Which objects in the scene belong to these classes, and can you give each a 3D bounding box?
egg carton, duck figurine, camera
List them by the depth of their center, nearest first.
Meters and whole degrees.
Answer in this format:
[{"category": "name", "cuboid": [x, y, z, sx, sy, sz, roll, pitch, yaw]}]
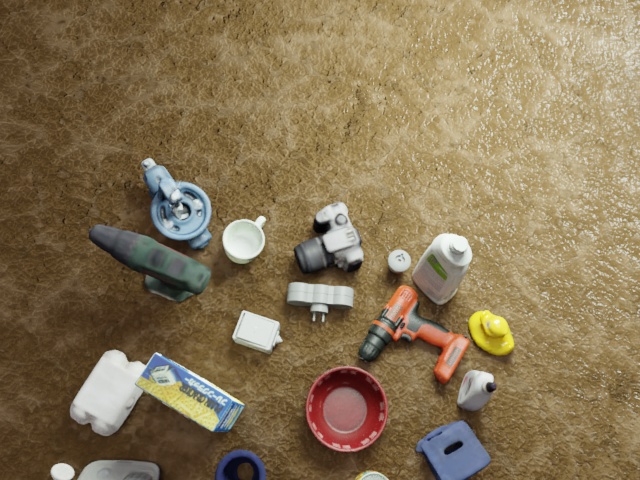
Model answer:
[{"category": "egg carton", "cuboid": [-0.406, 0.297, 1.113, 0.107, 0.069, 0.150, 26, 73, 6]}, {"category": "duck figurine", "cuboid": [0.359, 0.186, 1.173, 0.077, 0.086, 0.104, -38, 77, -13]}, {"category": "camera", "cuboid": [0.011, 0.004, 1.210, 0.137, 0.101, 0.143, -19, 73, -8]}]

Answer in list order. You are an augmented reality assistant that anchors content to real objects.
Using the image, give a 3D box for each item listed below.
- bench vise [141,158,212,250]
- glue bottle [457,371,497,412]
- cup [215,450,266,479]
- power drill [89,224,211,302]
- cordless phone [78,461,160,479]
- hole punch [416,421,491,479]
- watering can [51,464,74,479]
[{"category": "bench vise", "cuboid": [-0.314, -0.085, 1.164, 0.207, 0.220, 0.121, 34, 74, 9]}, {"category": "glue bottle", "cuboid": [0.306, 0.284, 1.092, 0.037, 0.173, 0.078, 17, 72, 4]}, {"category": "cup", "cuboid": [-0.146, 0.450, 1.060, 0.091, 0.095, 0.118, 11, 72, 1]}, {"category": "power drill", "cuboid": [-0.320, 0.053, 1.124, 0.229, 0.208, 0.076, 20, 72, 5]}, {"category": "cordless phone", "cuboid": [-0.369, 0.441, 1.006, 0.147, 0.185, 0.094, 0, 72, -2]}, {"category": "hole punch", "cuboid": [0.252, 0.407, 1.093, 0.109, 0.091, 0.101, -26, 75, -10]}, {"category": "watering can", "cuboid": [-0.493, 0.471, 0.986, 0.101, 0.194, 0.173, 12, 72, 2]}]
